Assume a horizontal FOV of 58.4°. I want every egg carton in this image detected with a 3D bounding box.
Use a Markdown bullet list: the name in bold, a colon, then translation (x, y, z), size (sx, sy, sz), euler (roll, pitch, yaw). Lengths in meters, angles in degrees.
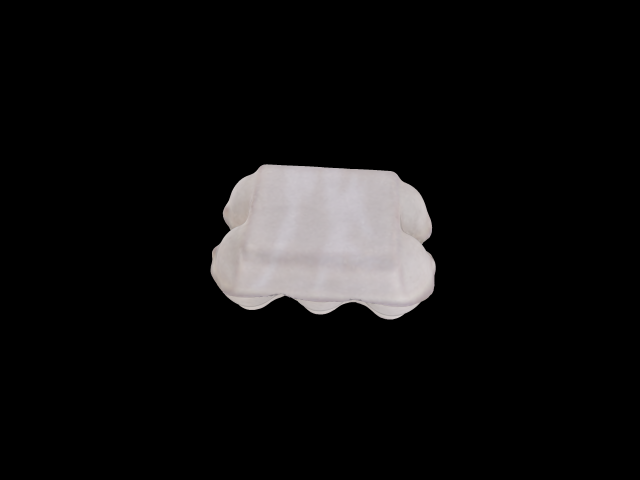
- **egg carton**: translation (0.004, 0.001, 0.400), size (0.150, 0.069, 0.107), euler (2, 50, 2)
